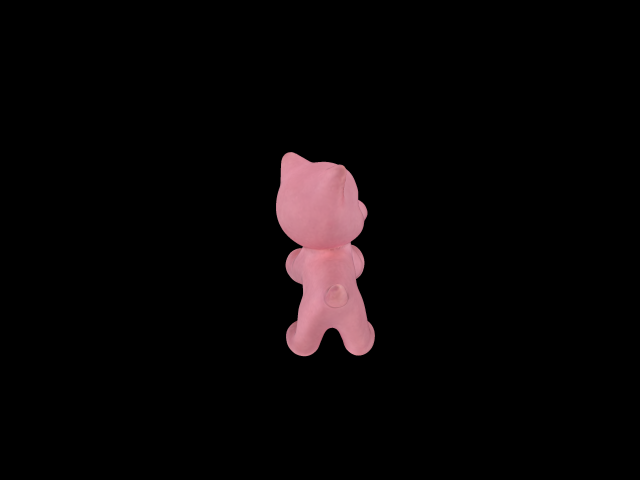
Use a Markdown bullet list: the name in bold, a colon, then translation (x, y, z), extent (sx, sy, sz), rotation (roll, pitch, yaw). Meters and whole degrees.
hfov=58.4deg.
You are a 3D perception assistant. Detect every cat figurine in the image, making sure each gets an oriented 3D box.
- **cat figurine**: translation (0.004, 0.001, 0.400), extent (0.067, 0.118, 0.127), rotation (-5, 53, -4)
